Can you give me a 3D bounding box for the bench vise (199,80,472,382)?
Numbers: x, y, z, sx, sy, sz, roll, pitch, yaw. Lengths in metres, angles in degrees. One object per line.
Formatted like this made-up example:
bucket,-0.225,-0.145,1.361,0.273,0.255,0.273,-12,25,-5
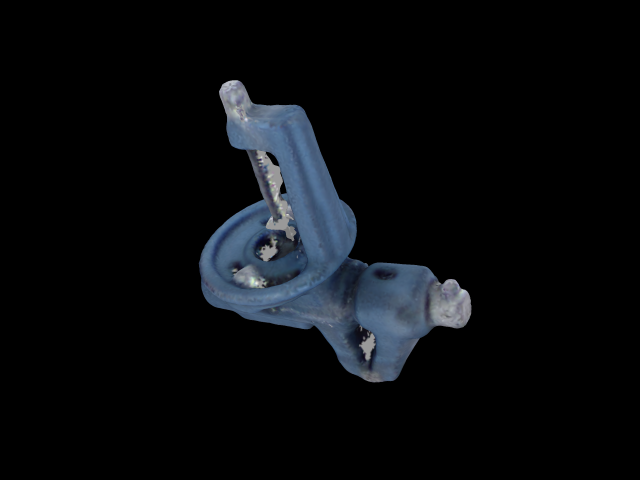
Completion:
bench vise,0.005,-0.007,0.408,0.207,0.220,0.121,4,45,4
